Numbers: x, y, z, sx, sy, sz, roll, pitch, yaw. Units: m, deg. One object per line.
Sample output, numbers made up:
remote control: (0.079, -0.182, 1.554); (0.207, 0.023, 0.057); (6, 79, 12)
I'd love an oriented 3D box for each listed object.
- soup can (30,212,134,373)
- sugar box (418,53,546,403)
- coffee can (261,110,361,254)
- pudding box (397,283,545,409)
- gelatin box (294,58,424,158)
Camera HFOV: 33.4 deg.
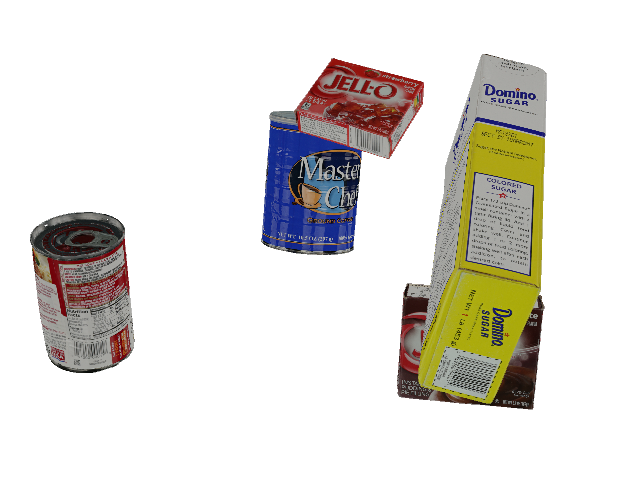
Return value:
soup can: (-0.175, 0.039, 0.796); (0.068, 0.102, 0.068); (0, 29, 0)
sugar box: (0.089, -0.011, 0.572); (0.048, 0.176, 0.093); (15, -44, 2)
coffee can: (-0.009, -0.064, 1.148); (0.103, 0.140, 0.103); (5, 12, -1)
pudding box: (0.121, 0.085, 0.869); (0.113, 0.090, 0.039); (4, 21, 6)
gelatin box: (0.033, -0.114, 0.908); (0.089, 0.073, 0.030); (19, -36, 20)
